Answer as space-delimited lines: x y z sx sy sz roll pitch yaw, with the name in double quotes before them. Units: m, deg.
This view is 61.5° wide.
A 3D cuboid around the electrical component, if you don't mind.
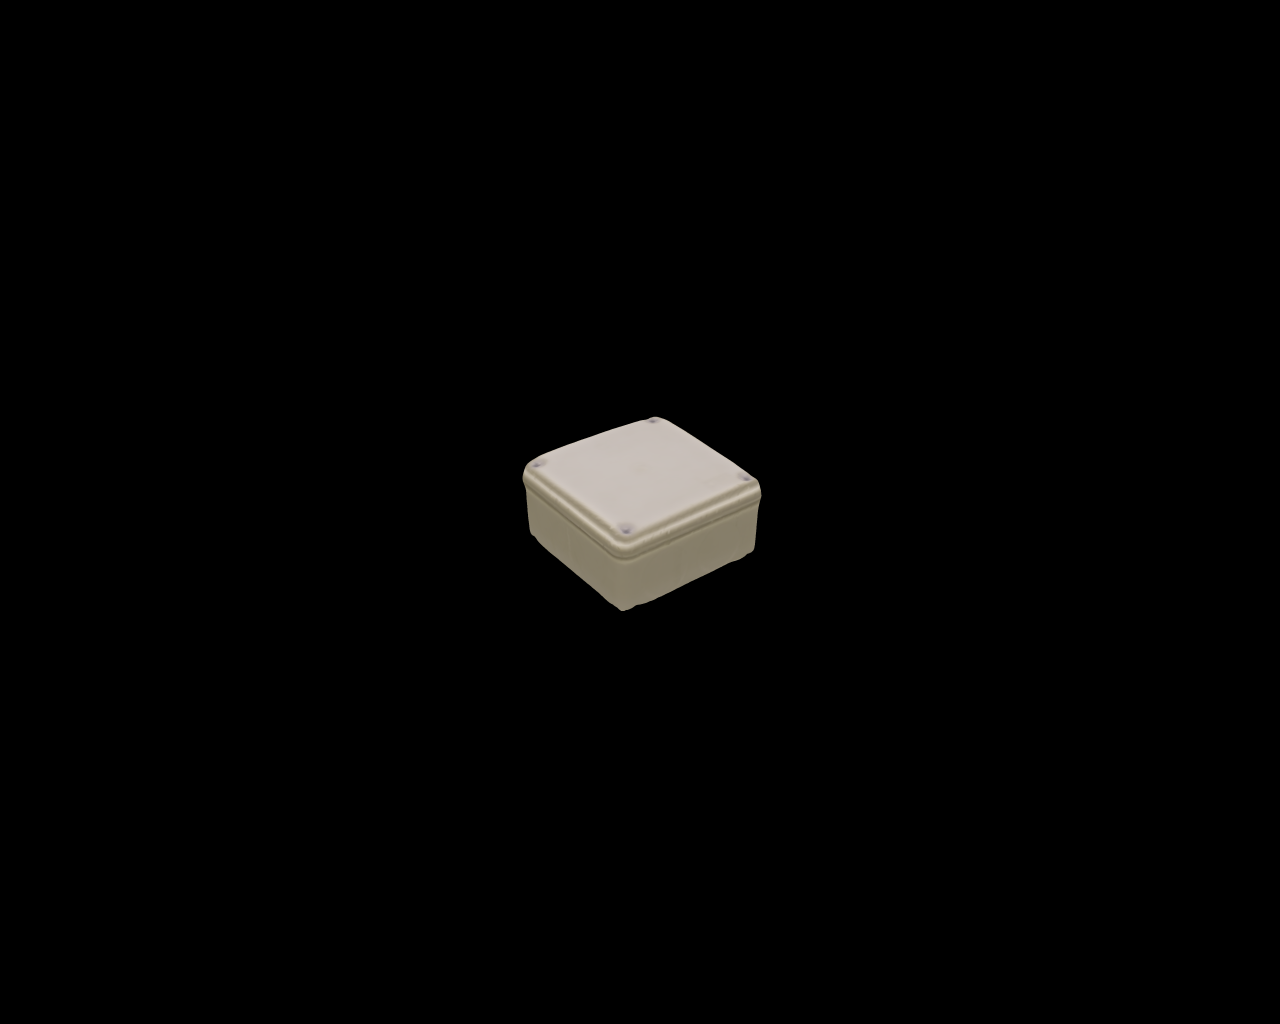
"electrical component" 0.001 -0.003 0.650 0.109 0.056 0.109 -22 40 -30
